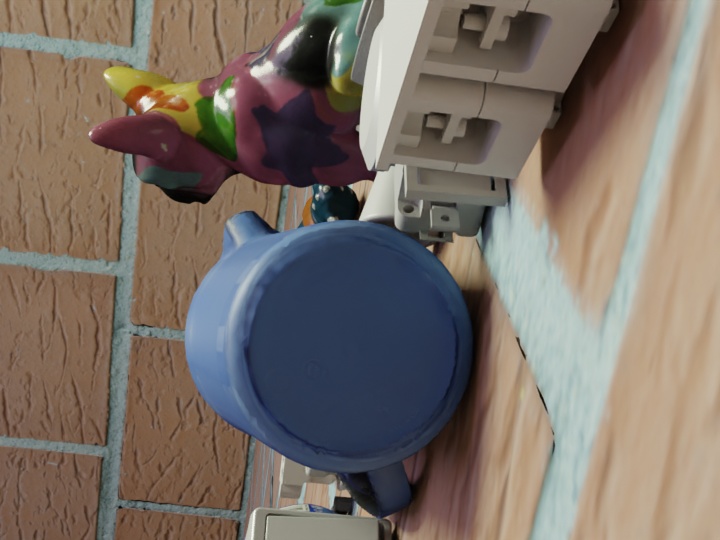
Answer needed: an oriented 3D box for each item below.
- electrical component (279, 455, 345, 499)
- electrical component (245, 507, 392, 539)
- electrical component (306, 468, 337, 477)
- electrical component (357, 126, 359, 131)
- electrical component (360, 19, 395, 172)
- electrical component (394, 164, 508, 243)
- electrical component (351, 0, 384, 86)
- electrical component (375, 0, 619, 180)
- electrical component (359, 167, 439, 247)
[{"bbox_3d":[-0.029,0.139,0.804,0.048,0.055,0.066,141,136,-81],"label":"electrical component"},{"bbox_3d":[-0.031,0.172,0.604,0.061,0.096,0.061,106,168,-53],"label":"electrical component"},{"bbox_3d":[-0.010,0.115,0.698,0.040,0.046,0.040,-173,90,-84],"label":"electrical component"},{"bbox_3d":[0.009,-0.140,0.845,0.035,0.035,0.061,-98,17,-66],"label":"electrical component"},{"bbox_3d":[0.030,-0.087,0.536,0.080,0.051,0.080,-174,90,-84],"label":"electrical component"},{"bbox_3d":[0.037,-0.050,0.470,0.063,0.042,0.081,101,173,-48],"label":"electrical component"},{"bbox_3d":[0.033,-0.142,0.614,0.099,0.064,0.099,-161,90,-90],"label":"electrical component"},{"bbox_3d":[0.048,-0.139,0.385,0.105,0.060,0.186,109,166,-63],"label":"electrical component"},{"bbox_3d":[0.025,-0.049,0.588,0.044,0.044,0.065,114,166,-69],"label":"electrical component"}]
